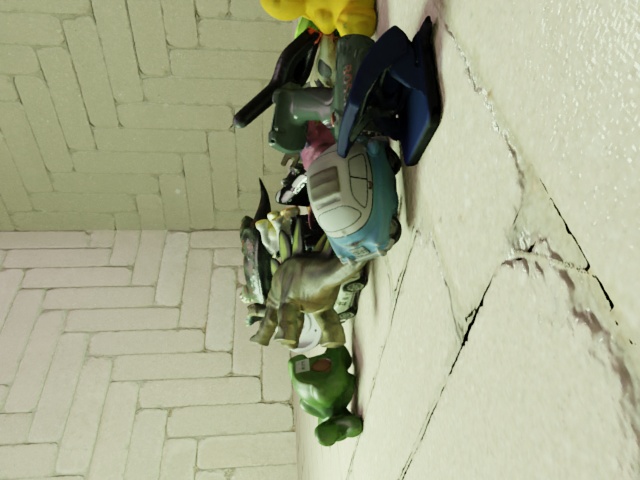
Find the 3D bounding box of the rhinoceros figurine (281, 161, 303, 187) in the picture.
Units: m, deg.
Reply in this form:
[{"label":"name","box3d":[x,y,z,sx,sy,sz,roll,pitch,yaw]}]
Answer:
[{"label":"rhinoceros figurine","box3d":[-0.041,-0.197,1.323,0.112,0.073,0.190,124,167,-60]}]

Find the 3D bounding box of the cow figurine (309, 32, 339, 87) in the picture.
[{"label":"cow figurine","box3d":[0.021,-0.305,0.987,0.195,0.085,0.127,-136,48,-76]}]

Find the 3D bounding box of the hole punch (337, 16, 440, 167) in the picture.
[{"label":"hole punch","box3d":[0.066,-0.149,0.562,0.142,0.092,0.116,96,175,-69]}]

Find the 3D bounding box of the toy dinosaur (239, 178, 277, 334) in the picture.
[{"label":"toy dinosaur","box3d":[-0.137,0.048,1.292,0.192,0.131,0.404,-173,76,-76]}]

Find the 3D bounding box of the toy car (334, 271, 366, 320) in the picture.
[{"label":"toy car","box3d":[0.041,0.077,0.931,0.201,0.056,0.073,98,169,-58]}]

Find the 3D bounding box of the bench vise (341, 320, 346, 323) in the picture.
[{"label":"bench vise","box3d":[-0.011,0.134,1.182,0.240,0.129,0.224,64,-173,-53]}]

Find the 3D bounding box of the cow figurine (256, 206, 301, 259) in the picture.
[{"label":"cow figurine","box3d":[-0.074,-0.020,1.180,0.167,0.068,0.098,-42,-62,-66]}]

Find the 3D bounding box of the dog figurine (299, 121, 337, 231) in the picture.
[{"label":"dog figurine","box3d":[0.015,-0.127,0.952,0.191,0.108,0.219,174,93,-83]}]

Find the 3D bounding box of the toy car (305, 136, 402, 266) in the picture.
[{"label":"toy car","box3d":[0.031,-0.056,0.637,0.109,0.103,0.161,-18,64,37]}]

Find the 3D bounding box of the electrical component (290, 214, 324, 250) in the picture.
[{"label":"electrical component","box3d":[-0.002,-0.003,1.057,0.134,0.115,0.058,-103,10,-64]}]

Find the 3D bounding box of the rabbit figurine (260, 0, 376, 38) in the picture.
[{"label":"rabbit figurine","box3d":[-0.006,-0.374,0.811,0.162,0.173,0.121,-108,14,-57]}]

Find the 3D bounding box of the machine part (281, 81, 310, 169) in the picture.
[{"label":"machine part","box3d":[-0.019,-0.244,1.095,0.079,0.079,0.243,103,-172,-65]}]

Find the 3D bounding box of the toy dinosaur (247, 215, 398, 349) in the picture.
[{"label":"toy dinosaur","box3d":[-0.019,0.068,0.843,0.471,0.105,0.198,-23,61,57]}]

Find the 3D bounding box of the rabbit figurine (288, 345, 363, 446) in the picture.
[{"label":"rabbit figurine","box3d":[0.027,0.299,0.976,0.159,0.121,0.170,-124,16,-66]}]

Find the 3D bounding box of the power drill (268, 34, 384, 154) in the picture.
[{"label":"power drill","box3d":[0.009,-0.170,0.787,0.207,0.086,0.232,5,91,56]}]

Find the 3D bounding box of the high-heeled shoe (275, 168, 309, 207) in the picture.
[{"label":"high-heeled shoe","box3d":[-0.030,-0.142,1.149,0.249,0.086,0.145,14,99,56]}]
